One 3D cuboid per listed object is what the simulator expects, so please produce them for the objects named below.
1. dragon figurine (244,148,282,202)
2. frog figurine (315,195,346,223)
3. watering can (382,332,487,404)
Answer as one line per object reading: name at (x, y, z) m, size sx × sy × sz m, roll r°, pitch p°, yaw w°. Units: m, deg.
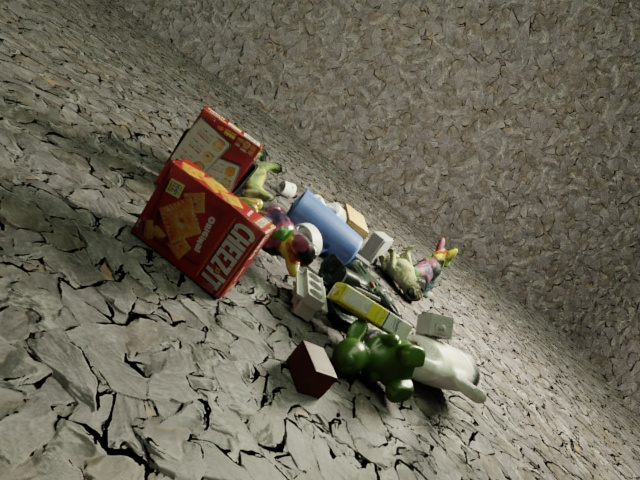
dragon figurine at (-0.264, -0.234, 1.615) m, size 0.416 × 0.120 × 0.243 m, roll 43°, pitch 24°, yaw 29°
frog figurine at (0.005, -0.084, 1.669) m, size 0.136 × 0.126 × 0.156 m, roll -18°, pitch -45°, yaw 24°
watering can at (0.283, 0.296, 1.173) m, size 0.222 × 0.104 × 0.350 m, roll 24°, pitch 1°, yaw -35°
